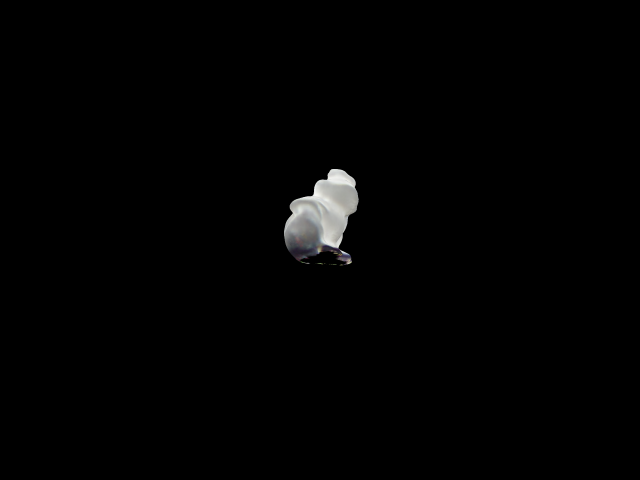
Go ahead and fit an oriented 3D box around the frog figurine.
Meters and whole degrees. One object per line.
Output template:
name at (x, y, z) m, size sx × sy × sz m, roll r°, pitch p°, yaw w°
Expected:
frog figurine at (0.003, -0.043, 0.850) m, size 0.122 × 0.162 × 0.136 m, roll -13°, pitch -21°, yaw 36°
